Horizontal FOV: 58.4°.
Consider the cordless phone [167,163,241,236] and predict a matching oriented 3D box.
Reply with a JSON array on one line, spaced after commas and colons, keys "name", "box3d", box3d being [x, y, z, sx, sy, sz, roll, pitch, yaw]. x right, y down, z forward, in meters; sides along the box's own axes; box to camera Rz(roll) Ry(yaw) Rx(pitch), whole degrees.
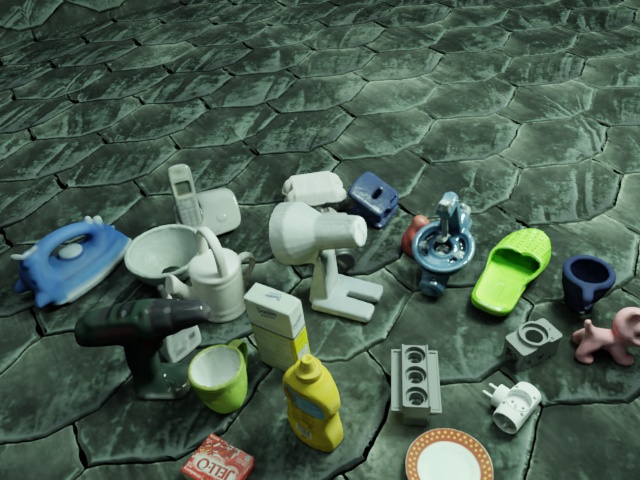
[{"name": "cordless phone", "box3d": [-0.264, -0.095, 1.293, 0.148, 0.185, 0.094, -18, 42, -15]}]

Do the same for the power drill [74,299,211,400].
[{"name": "power drill", "box3d": [-0.279, 0.177, 0.959, 0.229, 0.209, 0.075, -1, 41, 4]}]

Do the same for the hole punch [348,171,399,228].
[{"name": "hole punch", "box3d": [0.126, -0.097, 1.332, 0.100, 0.091, 0.109, 19, 46, 25]}]

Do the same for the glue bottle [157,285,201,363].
[{"name": "glue bottle", "box3d": [-0.264, 0.143, 1.025, 0.037, 0.173, 0.078, 28, 51, 33]}]

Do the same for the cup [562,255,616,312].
[{"name": "cup", "box3d": [0.493, 0.098, 1.069, 0.091, 0.095, 0.118, 11, 43, 17]}]

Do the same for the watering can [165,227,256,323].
[{"name": "watering can", "box3d": [-0.206, 0.064, 1.095, 0.100, 0.194, 0.173, 22, 47, 28]}]

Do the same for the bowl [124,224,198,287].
[{"name": "bowl", "box3d": [-0.323, 0.045, 1.220, 0.167, 0.075, 0.167, -2, 41, 2]}]

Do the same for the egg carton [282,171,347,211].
[{"name": "egg carton", "box3d": [-0.015, -0.111, 1.378, 0.150, 0.069, 0.107, -10, 41, -6]}]

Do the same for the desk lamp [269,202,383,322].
[{"name": "desk lamp", "box3d": [0.014, 0.031, 1.099, 0.202, 0.214, 0.118, 12, 43, 18]}]

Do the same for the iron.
[{"name": "iron", "box3d": [-0.521, 0.023, 1.212, 0.118, 0.142, 0.259, 24, 48, 29]}]

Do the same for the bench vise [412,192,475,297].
[{"name": "bench vise", "box3d": [0.246, -0.024, 1.138, 0.121, 0.220, 0.207, 4, 41, 10]}]

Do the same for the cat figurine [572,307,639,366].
[{"name": "cat figurine", "box3d": [0.512, 0.155, 0.984, 0.127, 0.118, 0.067, 0, 41, 6]}]

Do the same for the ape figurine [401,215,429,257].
[{"name": "ape figurine", "box3d": [0.213, -0.012, 1.224, 0.076, 0.092, 0.078, 14, 44, 20]}]

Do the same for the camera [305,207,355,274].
[{"name": "camera", "box3d": [0.011, 0.004, 1.217, 0.143, 0.101, 0.136, -13, 41, -9]}]
